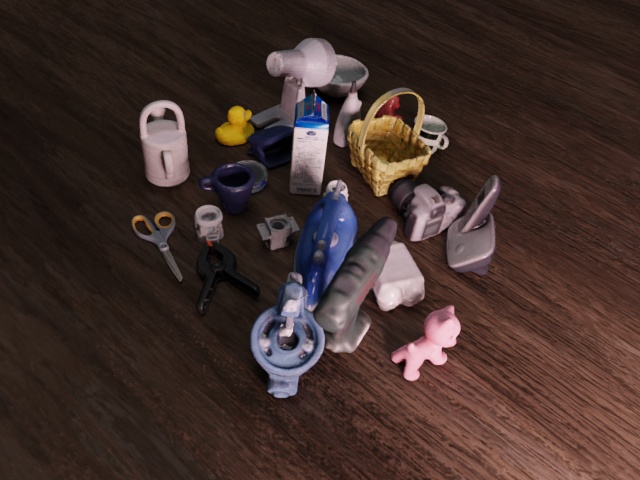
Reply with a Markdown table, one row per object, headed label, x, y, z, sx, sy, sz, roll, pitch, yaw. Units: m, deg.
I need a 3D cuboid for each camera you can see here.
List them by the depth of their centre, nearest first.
| label | x | y | z | sx | sy | sz | roll | pitch | yaw |
| --- | --- | --- | --- | --- | --- | --- | --- | --- | --- |
| camera | 0.231 | -0.087 | 1.273 | 0.143 | 0.101 | 0.136 | -20 | 52 | -25 |

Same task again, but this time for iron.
| label | x | y | z | sx | sy | sz | roll | pitch | yaw |
| --- | --- | --- | --- | --- | --- | --- | --- | --- | --- |
| iron | 0.010 | 0.004 | 1.125 | 0.118 | 0.141 | 0.258 | 12 | 46 | 4 |

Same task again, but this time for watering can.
| label | x | y | z | sx | sy | sz | roll | pitch | yaw |
| --- | --- | --- | --- | --- | --- | --- | --- | --- | --- |
| watering can | -0.347 | -0.226 | 1.257 | 0.101 | 0.194 | 0.172 | -29 | 56 | -31 |

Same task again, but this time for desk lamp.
| label | x | y | z | sx | sy | sz | roll | pitch | yaw |
| --- | --- | --- | --- | --- | --- | --- | --- | --- | --- |
| desk lamp | -0.067 | -0.390 | 1.443 | 0.204 | 0.213 | 0.117 | -33 | 58 | -33 |

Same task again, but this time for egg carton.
| label | x | y | z | sx | sy | sz | roll | pitch | yaw |
| --- | --- | --- | --- | --- | --- | --- | --- | --- | --- |
| egg carton | 0.140 | 0.068 | 1.132 | 0.107 | 0.069 | 0.150 | -11 | 49 | -18 |

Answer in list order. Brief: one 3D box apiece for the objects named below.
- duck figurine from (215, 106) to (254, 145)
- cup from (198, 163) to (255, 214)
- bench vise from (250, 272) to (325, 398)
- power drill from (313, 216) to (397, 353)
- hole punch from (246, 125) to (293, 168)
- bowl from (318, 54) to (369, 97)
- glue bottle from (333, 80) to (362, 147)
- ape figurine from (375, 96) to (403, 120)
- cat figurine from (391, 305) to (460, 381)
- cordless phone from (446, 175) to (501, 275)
| label | x | y | z | sx | sy | sz | roll | pitch | yaw |
| --- | --- | --- | --- | --- | --- | --- | --- | --- | --- |
| duck figurine | -0.210 | -0.288 | 1.413 | 0.105 | 0.086 | 0.077 | -25 | 54 | -28 |
| cup | -0.199 | -0.102 | 1.229 | 0.118 | 0.095 | 0.091 | -7 | 48 | -15 |
| bench vise | -0.061 | 0.123 | 0.945 | 0.122 | 0.220 | 0.207 | -7 | 48 | -14 |
| power drill | 0.060 | 0.092 | 1.000 | 0.075 | 0.208 | 0.230 | 25 | 48 | 15 |
| hole punch | -0.113 | -0.240 | 1.377 | 0.109 | 0.091 | 0.100 | -27 | 55 | -29 |
| bowl | 0.049 | -0.452 | 1.617 | 0.167 | 0.075 | 0.167 | 4 | 46 | -4 |
| glue bottle | 0.075 | -0.318 | 1.422 | 0.037 | 0.173 | 0.078 | 34 | 51 | 23 |
| ape figurine | 0.187 | -0.347 | 1.523 | 0.076 | 0.092 | 0.077 | 0 | 46 | -8 |
| cat figurine | 0.195 | 0.172 | 1.006 | 0.128 | 0.118 | 0.067 | -24 | 54 | -27 |
| cordless phone | 0.325 | -0.032 | 1.175 | 0.094 | 0.185 | 0.147 | 9 | 46 | 1 |
